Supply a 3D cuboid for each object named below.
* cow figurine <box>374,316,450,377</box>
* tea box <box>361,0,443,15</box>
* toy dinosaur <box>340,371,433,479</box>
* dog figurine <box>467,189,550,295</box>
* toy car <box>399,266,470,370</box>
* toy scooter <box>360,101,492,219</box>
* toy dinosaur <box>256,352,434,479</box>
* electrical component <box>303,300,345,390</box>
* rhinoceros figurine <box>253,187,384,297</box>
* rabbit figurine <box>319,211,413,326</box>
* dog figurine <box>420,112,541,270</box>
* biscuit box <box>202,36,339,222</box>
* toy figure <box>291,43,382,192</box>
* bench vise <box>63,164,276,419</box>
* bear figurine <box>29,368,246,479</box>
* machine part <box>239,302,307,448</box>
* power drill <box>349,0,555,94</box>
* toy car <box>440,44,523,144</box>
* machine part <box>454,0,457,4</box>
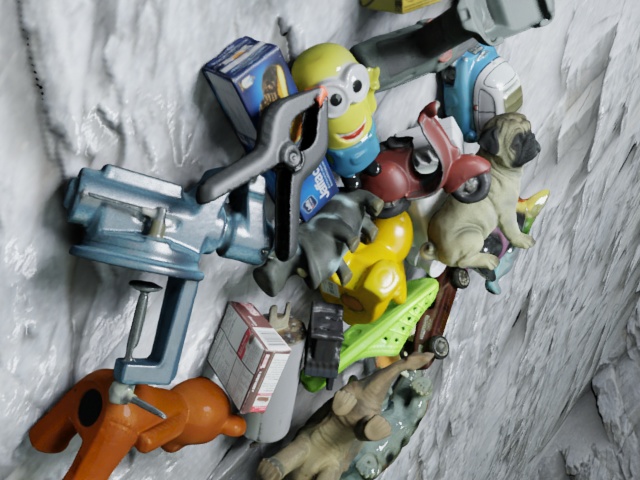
[{"bbox_3d":[0.164,0.193,0.984,0.167,0.068,0.098,-36,142,-22],"label":"cow figurine"},{"bbox_3d":[0.126,-0.326,0.607,0.170,0.068,0.098,-28,131,-29],"label":"tea box"},{"bbox_3d":[0.112,0.361,1.005,0.405,0.131,0.192,-35,147,-31],"label":"toy dinosaur"},{"bbox_3d":[0.320,-0.028,0.970,0.219,0.109,0.191,-55,137,-9],"label":"dog figurine"},{"bbox_3d":[0.190,0.125,0.908,0.053,0.089,0.202,40,58,-20],"label":"toy car"},{"bbox_3d":[0.120,-0.103,0.690,0.135,0.184,0.075,68,30,-25],"label":"toy scooter"},{"bbox_3d":[0.000,0.318,0.802,0.471,0.105,0.198,-47,168,14],"label":"toy dinosaur"},{"bbox_3d":[0.003,0.149,0.731,0.048,0.075,0.119,8,125,-3],"label":"electrical component"},{"bbox_3d":[-0.001,-0.002,0.656,0.190,0.112,0.073,-46,157,-33],"label":"rhinoceros figurine"},{"bbox_3d":[0.086,0.035,0.770,0.173,0.122,0.162,-58,147,-29],"label":"rabbit figurine"},{"bbox_3d":[0.211,-0.069,0.739,0.172,0.121,0.190,-27,124,-20],"label":"dog figurine"},{"bbox_3d":[-0.045,-0.111,0.578,0.063,0.059,0.202,-44,138,-16],"label":"biscuit box"},{"bbox_3d":[0.020,-0.136,0.615,0.082,0.089,0.180,-55,150,-20],"label":"toy figure"},{"bbox_3d":[-0.140,0.037,0.516,0.223,0.129,0.240,17,83,-41],"label":"bench vise"},{"bbox_3d":[-0.189,0.207,0.598,0.132,0.120,0.195,-53,145,1],"label":"bear figurine"},{"bbox_3d":[-0.066,0.189,0.737,0.079,0.079,0.243,-13,122,-40],"label":"machine part"},{"bbox_3d":[0.154,-0.239,0.603,0.232,0.207,0.085,-26,106,-21],"label":"power drill"},{"bbox_3d":[0.240,-0.207,0.774,0.109,0.103,0.161,-39,139,-22],"label":"toy car"},{"bbox_3d":[0.235,-0.324,0.743,0.139,0.039,0.084,-6,123,-45],"label":"machine part"}]
